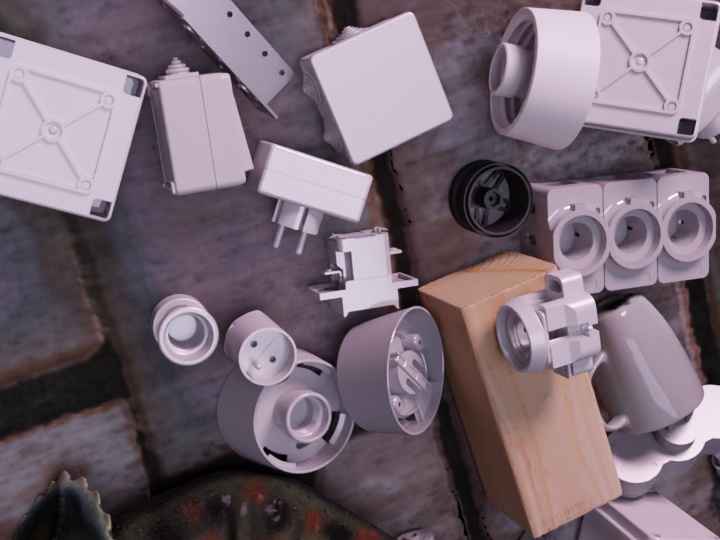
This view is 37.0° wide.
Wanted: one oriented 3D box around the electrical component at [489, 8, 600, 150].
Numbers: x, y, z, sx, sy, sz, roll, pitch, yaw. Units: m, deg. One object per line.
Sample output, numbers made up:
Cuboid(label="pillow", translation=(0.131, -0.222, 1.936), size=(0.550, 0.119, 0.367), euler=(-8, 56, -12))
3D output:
Cuboid(label="electrical component", translation=(0.135, -0.151, 0.835), size=(0.060, 0.108, 0.108), euler=(8, 98, -13))

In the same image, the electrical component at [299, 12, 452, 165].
Cuboid(label="electrical component", translation=(0.010, -0.139, 0.825), size=(0.100, 0.048, 0.099), euler=(-27, 107, -11))

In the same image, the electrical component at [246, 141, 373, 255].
Cuboid(label="electrical component", translation=(-0.045, -0.050, 0.825), size=(0.083, 0.047, 0.075), euler=(16, 95, -20))

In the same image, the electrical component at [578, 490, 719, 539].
Cuboid(label="electrical component", translation=(0.250, 0.237, 0.937), size=(0.078, 0.113, 0.057), euler=(7, 100, -19))

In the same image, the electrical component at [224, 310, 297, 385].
Cuboid(label="electrical component", translation=(-0.079, 0.056, 0.815), size=(0.043, 0.081, 0.043), euler=(-3, 101, -18))

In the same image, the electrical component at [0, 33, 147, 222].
Cuboid(label="electrical component", translation=(-0.217, -0.100, 0.756), size=(0.109, 0.056, 0.108), euler=(15, 95, -20))

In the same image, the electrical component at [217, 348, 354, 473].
Cuboid(label="electrical component", translation=(-0.056, 0.112, 0.855), size=(0.099, 0.064, 0.099), euler=(-3, 96, -30))

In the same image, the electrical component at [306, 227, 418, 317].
Cuboid(label="electrical component", translation=(0.000, 0.000, 0.852), size=(0.081, 0.042, 0.063), euler=(-9, 99, -17))

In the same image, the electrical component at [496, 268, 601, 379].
Cuboid(label="electrical component", translation=(0.138, 0.044, 0.799), size=(0.057, 0.058, 0.078), euler=(-15, 104, -19))

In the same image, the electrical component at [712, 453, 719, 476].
Cuboid(label="electrical component", translation=(0.347, 0.175, 0.994), size=(0.062, 0.043, 0.043), euler=(36, 88, -19))

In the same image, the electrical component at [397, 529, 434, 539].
Cuboid(label="electrical component", translation=(0.053, 0.255, 0.916), size=(0.044, 0.044, 0.065), euler=(-19, 100, -14))

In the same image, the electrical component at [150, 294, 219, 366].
Cuboid(label="electrical component", translation=(-0.133, 0.044, 0.809), size=(0.045, 0.055, 0.045), euler=(-3, 101, -17))

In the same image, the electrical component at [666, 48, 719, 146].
Cuboid(label="electrical component", translation=(0.290, -0.138, 0.917), size=(0.077, 0.043, 0.079), euler=(-49, 124, 5))

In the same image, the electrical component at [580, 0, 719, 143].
Cuboid(label="electrical component", translation=(0.224, -0.164, 0.861), size=(0.109, 0.056, 0.108), euler=(11, 97, 14))

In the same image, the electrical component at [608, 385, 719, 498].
Cuboid(label="electrical component", translation=(0.275, 0.143, 0.942), size=(0.138, 0.052, 0.073), euler=(-24, 149, -12))

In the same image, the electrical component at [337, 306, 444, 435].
Cuboid(label="electrical component", translation=(0.030, 0.081, 0.847), size=(0.099, 0.064, 0.099), euler=(15, 70, -47))

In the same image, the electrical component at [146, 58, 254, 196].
Cuboid(label="electrical component", translation=(-0.117, -0.107, 0.783), size=(0.061, 0.062, 0.096), euler=(-11, 103, -16))

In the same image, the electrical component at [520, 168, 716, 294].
Cuboid(label="electrical component", translation=(0.216, -0.033, 0.904), size=(0.150, 0.062, 0.089), euler=(-7, 102, -16))
